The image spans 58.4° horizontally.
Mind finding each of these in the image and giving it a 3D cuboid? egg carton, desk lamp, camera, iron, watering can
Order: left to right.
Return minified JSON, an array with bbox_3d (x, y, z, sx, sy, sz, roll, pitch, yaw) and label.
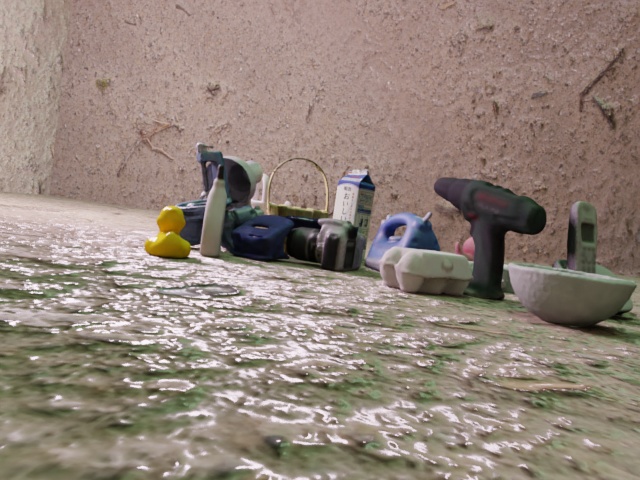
[{"bbox_3d":[-0.193,-0.089,1.357,0.117,0.213,0.204,8,3,13],"label":"desk lamp"},{"bbox_3d":[-0.160,-0.084,1.564,0.100,0.194,0.173,10,4,42],"label":"watering can"},{"bbox_3d":[0.011,0.004,1.180,0.136,0.101,0.143,9,3,22],"label":"camera"},{"bbox_3d":[0.174,0.002,1.277,0.119,0.141,0.257,7,3,-24],"label":"iron"},{"bbox_3d":[0.179,0.052,0.968,0.151,0.069,0.107,6,3,-31],"label":"egg carton"}]

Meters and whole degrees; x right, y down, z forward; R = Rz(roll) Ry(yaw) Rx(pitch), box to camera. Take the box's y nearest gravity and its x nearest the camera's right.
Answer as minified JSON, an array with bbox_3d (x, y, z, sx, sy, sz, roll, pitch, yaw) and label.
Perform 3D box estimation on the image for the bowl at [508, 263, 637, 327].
[{"bbox_3d":[0.345,0.080,0.805,0.167,0.075,0.167,8,3,0],"label":"bowl"}]

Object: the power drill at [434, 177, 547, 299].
[{"bbox_3d":[0.285,-0.006,1.029,0.076,0.208,0.228,5,4,-42],"label":"power drill"}]

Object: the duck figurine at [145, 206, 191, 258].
[{"bbox_3d":[-0.256,-0.016,0.981,0.078,0.086,0.104,7,3,-19],"label":"duck figurine"}]

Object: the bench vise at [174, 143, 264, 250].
[{"bbox_3d":[-0.221,-0.090,1.234,0.121,0.220,0.208,10,3,37],"label":"bench vise"}]

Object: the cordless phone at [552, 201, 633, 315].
[{"bbox_3d":[0.461,0.033,0.961,0.148,0.185,0.093,6,3,-32],"label":"cordless phone"}]

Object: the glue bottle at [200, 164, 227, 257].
[{"bbox_3d":[-0.196,-0.056,1.082,0.037,0.173,0.078,7,3,-6],"label":"glue bottle"}]

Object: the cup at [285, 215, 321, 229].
[{"bbox_3d":[-0.032,-0.004,1.298,0.091,0.095,0.118,9,3,30],"label":"cup"}]

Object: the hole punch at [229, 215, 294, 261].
[{"bbox_3d":[-0.116,-0.007,1.154,0.108,0.091,0.101,9,3,31],"label":"hole punch"}]

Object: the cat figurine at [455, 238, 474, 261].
[{"bbox_3d":[0.380,0.033,1.458,0.128,0.118,0.067,6,3,-40],"label":"cat figurine"}]
